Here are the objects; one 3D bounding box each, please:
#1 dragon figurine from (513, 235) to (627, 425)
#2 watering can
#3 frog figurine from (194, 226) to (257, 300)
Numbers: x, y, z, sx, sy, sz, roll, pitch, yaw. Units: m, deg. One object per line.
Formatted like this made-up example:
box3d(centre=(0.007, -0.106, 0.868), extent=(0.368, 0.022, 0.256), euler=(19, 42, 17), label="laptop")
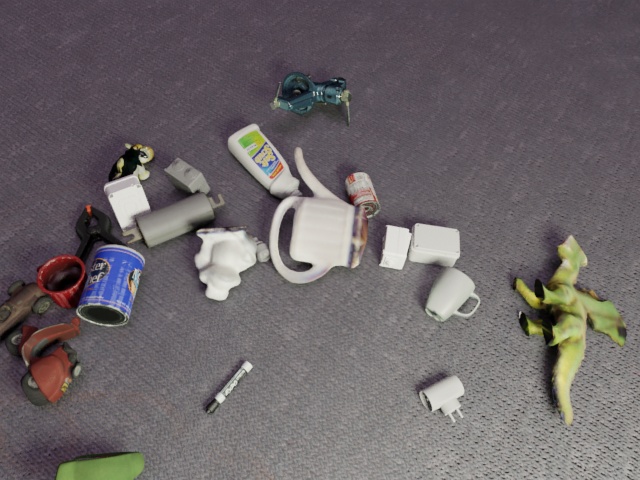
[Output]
box3d(centre=(0.563, 0.179, 1.110), extent=(0.243, 0.120, 0.419), euler=(3, 62, -12), label="dragon figurine")
box3d(centre=(0.004, -0.061, 1.211), extent=(0.224, 0.102, 0.354), euler=(8, 67, 2), label="watering can")
box3d(centre=(-0.209, 0.050, 1.149), extent=(0.137, 0.122, 0.159), euler=(-3, 91, -16), label="frog figurine")
